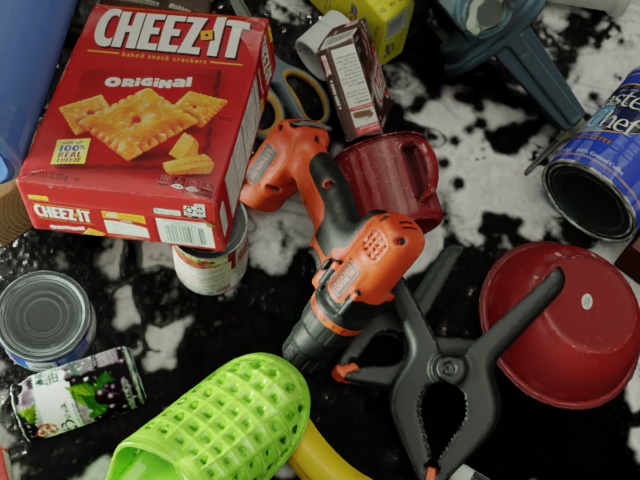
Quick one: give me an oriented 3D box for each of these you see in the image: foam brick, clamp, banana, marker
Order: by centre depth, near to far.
[{"bbox_3d":[0.120,0.105,0.900,0.165,0.036,0.210,2,81,13],"label":"clamp"},{"bbox_3d":[0.008,0.185,0.913,0.198,0.037,0.069,38,47,8],"label":"banana"},{"bbox_3d":[0.167,0.229,0.913,0.121,0.020,0.020,30,70,7],"label":"marker"},{"bbox_3d":[0.095,0.092,0.953,0.171,0.039,0.120,-34,73,-15],"label":"clamp"},{"bbox_3d":[0.324,0.020,0.988,0.078,0.053,0.051,40,71,11],"label":"foam brick"}]

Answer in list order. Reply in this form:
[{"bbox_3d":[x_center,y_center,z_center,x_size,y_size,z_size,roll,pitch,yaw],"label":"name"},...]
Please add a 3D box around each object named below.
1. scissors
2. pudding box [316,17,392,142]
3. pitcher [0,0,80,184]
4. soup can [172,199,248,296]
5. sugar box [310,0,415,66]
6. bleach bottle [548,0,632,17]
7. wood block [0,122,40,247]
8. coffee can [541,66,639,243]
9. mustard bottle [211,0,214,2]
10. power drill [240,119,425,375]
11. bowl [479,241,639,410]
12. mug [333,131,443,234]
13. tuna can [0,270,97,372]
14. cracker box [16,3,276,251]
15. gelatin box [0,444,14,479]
[{"bbox_3d":[-0.071,-0.176,1.057,0.096,0.016,0.202,-37,75,-17],"label":"scissors"},{"bbox_3d":[0.034,-0.148,0.975,0.039,0.113,0.090,-15,108,16],"label":"pudding box"},{"bbox_3d":[-0.282,-0.176,0.881,0.149,0.145,0.243,11,64,-9],"label":"pitcher"},{"bbox_3d":[-0.097,0.003,0.938,0.068,0.102,0.068,1,69,-4],"label":"soup can"},{"bbox_3d":[0.017,-0.260,1.055,0.048,0.093,0.176,-39,75,-17],"label":"sugar box"},{"bbox_3d":[0.195,-0.296,1.099,0.251,0.068,0.102,7,69,1],"label":"bleach bottle"},{"bbox_3d":[-0.322,-0.107,0.973,0.090,0.090,0.206,-38,76,-16],"label":"wood block"},{"bbox_3d":[0.291,-0.081,0.998,0.103,0.103,0.140,41,71,11],"label":"coffee can"},{"bbox_3d":[-0.132,-0.289,1.074,0.096,0.058,0.191,13,69,8],"label":"mustard bottle"},{"bbox_3d":[-0.006,0.001,0.937,0.057,0.185,0.188,3,45,-46],"label":"power drill"},{"bbox_3d":[0.225,0.065,0.946,0.162,0.055,0.162,7,65,-14],"label":"bowl"},{"bbox_3d":[0.070,-0.048,0.967,0.093,0.117,0.081,-5,72,-36],"label":"mug"},{"bbox_3d":[-0.241,0.071,0.938,0.086,0.034,0.086,1,68,-4],"label":"tuna can"},{"bbox_3d":[-0.139,-0.102,0.898,0.164,0.072,0.213,7,54,7],"label":"cracker box"},{"bbox_3d":[-0.286,0.221,0.878,0.073,0.030,0.089,-15,71,-10],"label":"gelatin box"}]
